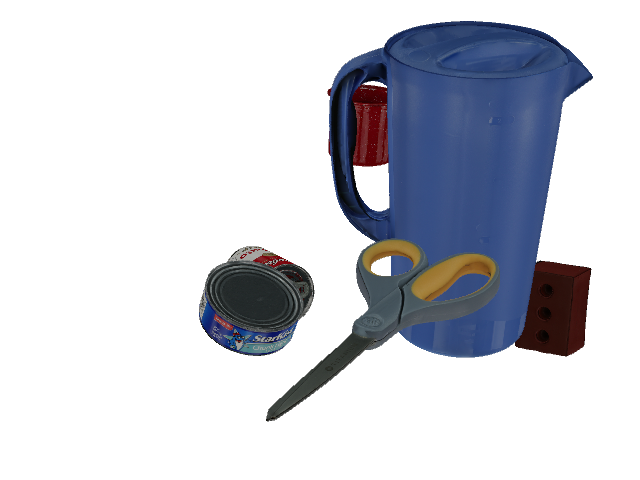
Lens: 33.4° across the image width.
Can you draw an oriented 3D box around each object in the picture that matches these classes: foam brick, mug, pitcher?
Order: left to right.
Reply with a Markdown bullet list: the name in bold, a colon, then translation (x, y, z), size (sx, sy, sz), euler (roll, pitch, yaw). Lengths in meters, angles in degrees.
- **mug**: translation (0.058, -0.144, 1.317), size (0.093, 0.081, 0.117), euler (16, 25, 27)
- **pitcher**: translation (0.101, -0.037, 0.813), size (0.149, 0.243, 0.144), euler (25, 36, 38)
- **foam brick**: translation (0.217, 0.063, 0.995), size (0.053, 0.078, 0.051), euler (9, 14, 31)

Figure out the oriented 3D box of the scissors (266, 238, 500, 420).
- **scissors**: translation (0.021, 0.042, 0.617), size (0.201, 0.016, 0.096), euler (-22, 35, -35)

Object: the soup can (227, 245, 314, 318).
- **soup can**: translation (-0.059, 0.048, 1.189), size (0.068, 0.068, 0.102), euler (0, 12, -27)

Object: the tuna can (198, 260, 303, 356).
- **tuna can**: translation (-0.060, 0.058, 0.908), size (0.086, 0.034, 0.086), euler (13, 37, -10)
